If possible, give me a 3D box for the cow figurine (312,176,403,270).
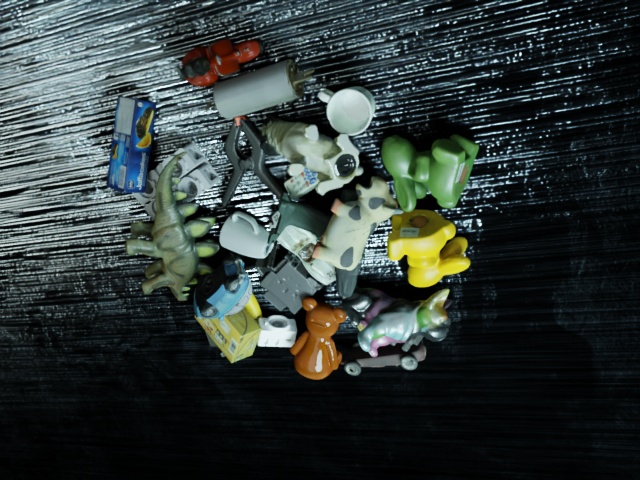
[{"bbox_3d":[0.077,-0.033,1.045,0.127,0.085,0.194,25,93,-5],"label":"cow figurine"}]

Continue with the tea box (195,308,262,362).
[{"bbox_3d":[-0.224,0.198,1.294,0.170,0.068,0.098,45,128,29],"label":"tea box"}]

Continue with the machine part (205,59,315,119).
[{"bbox_3d":[-0.122,-0.296,1.062,0.243,0.079,0.079,-11,111,23],"label":"machine part"}]

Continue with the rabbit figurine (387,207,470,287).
[{"bbox_3d":[0.221,0.024,1.101,0.162,0.122,0.173,-3,128,9],"label":"rabbit figurine"}]

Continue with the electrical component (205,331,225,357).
[{"bbox_3d":[-0.258,0.248,1.385,0.078,0.045,0.102,-2,114,17],"label":"electrical component"}]

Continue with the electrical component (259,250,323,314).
[{"bbox_3d":[-0.070,0.102,1.247,0.115,0.058,0.134,41,119,-2],"label":"electrical component"}]

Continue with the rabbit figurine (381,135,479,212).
[{"bbox_3d":[0.197,-0.140,1.032,0.170,0.121,0.158,25,128,26],"label":"rabbit figurine"}]

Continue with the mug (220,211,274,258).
[{"bbox_3d":[-0.156,-0.013,1.195,0.107,0.081,0.109,24,132,15],"label":"mug"}]

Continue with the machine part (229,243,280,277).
[{"bbox_3d":[-0.157,0.048,1.246,0.139,0.084,0.039,-10,150,33],"label":"machine part"}]

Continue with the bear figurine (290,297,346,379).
[{"bbox_3d":[0.000,0.219,1.255,0.120,0.132,0.195,13,105,11],"label":"bear figurine"}]

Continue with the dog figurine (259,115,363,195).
[{"bbox_3d":[-0.020,-0.180,1.068,0.172,0.191,0.121,30,98,-32],"label":"dog figurine"}]

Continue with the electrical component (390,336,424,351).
[{"bbox_3d":[0.201,0.204,1.203,0.063,0.094,0.021,20,153,45],"label":"electrical component"}]

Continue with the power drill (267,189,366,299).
[{"bbox_3d":[-0.002,-0.003,1.116,0.207,0.086,0.231,15,100,-3],"label":"power drill"}]

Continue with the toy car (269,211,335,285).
[{"bbox_3d":[-0.030,0.013,1.191,0.201,0.056,0.073,45,119,-7],"label":"toy car"}]

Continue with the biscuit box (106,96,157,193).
[{"bbox_3d":[-0.409,-0.204,1.167,0.059,0.063,0.202,15,100,28],"label":"biscuit box"}]

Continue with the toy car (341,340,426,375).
[{"bbox_3d":[0.146,0.269,1.237,0.202,0.089,0.053,-14,114,24],"label":"toy car"}]

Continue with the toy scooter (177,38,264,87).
[{"bbox_3d":[-0.206,-0.341,1.035,0.184,0.135,0.075,-11,112,24],"label":"toy scooter"}]

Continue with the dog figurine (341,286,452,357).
[{"bbox_3d":[0.175,0.151,1.163,0.219,0.192,0.108,-28,147,4],"label":"dog figurine"}]

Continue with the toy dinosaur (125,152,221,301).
[{"bbox_3d":[-0.329,-0.003,1.214,0.199,0.105,0.470,-7,139,-7],"label":"toy dinosaur"}]

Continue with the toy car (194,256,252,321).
[{"bbox_3d":[-0.210,0.115,1.222,0.161,0.109,0.102,-41,133,20],"label":"toy car"}]
